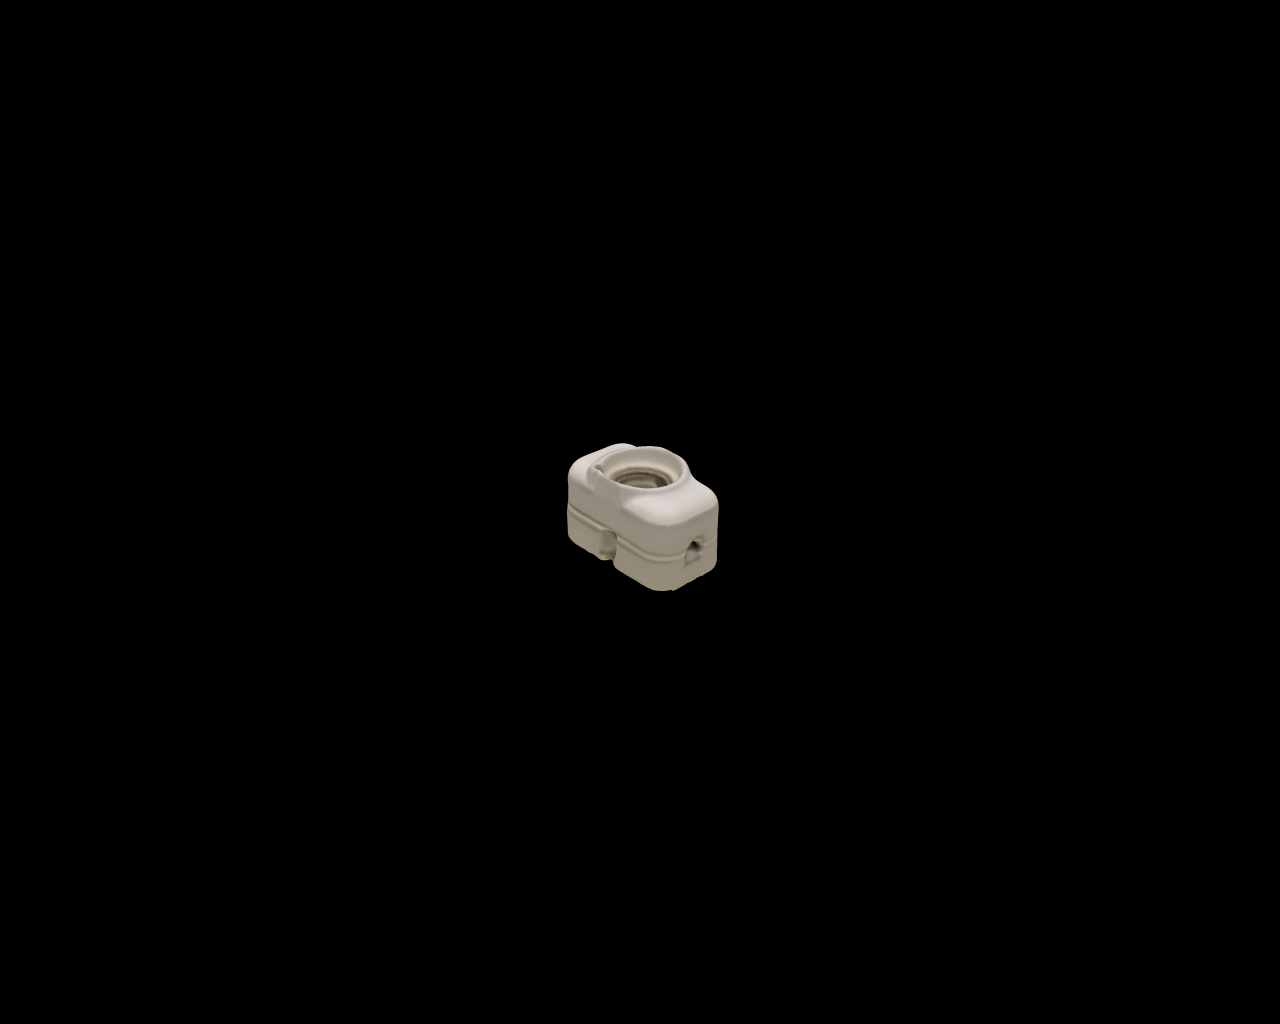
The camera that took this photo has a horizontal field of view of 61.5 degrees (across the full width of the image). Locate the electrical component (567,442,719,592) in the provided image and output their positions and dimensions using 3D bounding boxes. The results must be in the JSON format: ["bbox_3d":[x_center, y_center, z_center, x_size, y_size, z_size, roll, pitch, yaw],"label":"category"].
[{"bbox_3d":[0.001,-0.003,0.650,0.054,0.059,0.095,-24,39,-34],"label":"electrical component"}]
